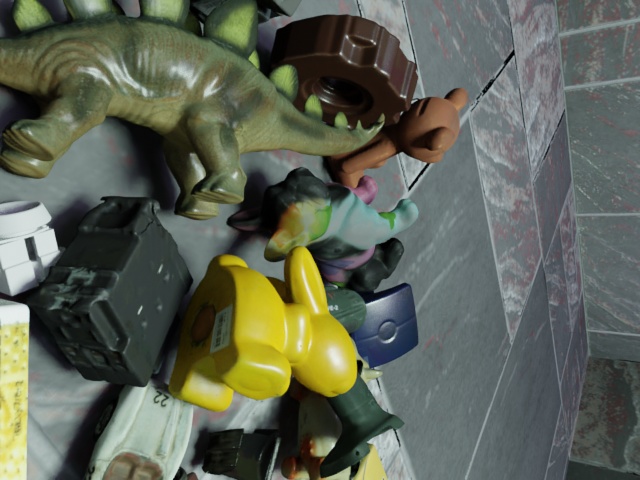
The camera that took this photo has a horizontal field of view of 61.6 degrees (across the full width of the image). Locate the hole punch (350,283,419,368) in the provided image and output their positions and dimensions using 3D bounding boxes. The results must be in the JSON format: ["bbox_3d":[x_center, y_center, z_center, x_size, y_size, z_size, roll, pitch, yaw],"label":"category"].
[{"bbox_3d":[0.083,0.124,0.798,0.116,0.092,0.142,-32,120,-47],"label":"hole punch"}]

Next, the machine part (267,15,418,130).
[{"bbox_3d":[0.024,-0.189,0.634,0.179,0.180,0.056,32,67,-52],"label":"machine part"}]

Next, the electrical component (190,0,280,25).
[{"bbox_3d":[-0.086,-0.246,0.554,0.119,0.075,0.047,20,74,-57],"label":"electrical component"}]

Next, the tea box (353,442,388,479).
[{"bbox_3d":[0.053,0.379,0.773,0.098,0.068,0.169,-49,129,-43],"label":"tea box"}]

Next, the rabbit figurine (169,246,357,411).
[{"bbox_3d":[-0.039,0.092,0.510,0.173,0.122,0.162,25,41,-30],"label":"rabbit figurine"}]

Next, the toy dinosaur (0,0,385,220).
[{"bbox_3d":[-0.103,-0.123,0.468,0.471,0.105,0.198,14,77,-43],"label":"toy dinosaur"}]

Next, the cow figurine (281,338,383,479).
[{"bbox_3d":[0.022,0.215,0.699,0.127,0.085,0.195,33,50,-41],"label":"cow figurine"}]

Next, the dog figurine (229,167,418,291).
[{"bbox_3d":[-0.001,-0.002,0.651,0.219,0.109,0.191,-13,133,-38],"label":"dog figurine"}]

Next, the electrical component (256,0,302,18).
[{"bbox_3d":[-0.053,-0.242,0.481,0.102,0.078,0.045,25,99,-47],"label":"electrical component"}]

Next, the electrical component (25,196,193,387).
[{"bbox_3d":[-0.155,0.048,0.434,0.134,0.058,0.115,81,19,-48],"label":"electrical component"}]

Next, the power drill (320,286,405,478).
[{"bbox_3d":[-0.013,0.148,0.596,0.232,0.086,0.207,-12,61,-47],"label":"power drill"}]

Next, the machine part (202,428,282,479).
[{"bbox_3d":[-0.080,0.242,0.594,0.084,0.039,0.138,-67,152,-23],"label":"machine part"}]

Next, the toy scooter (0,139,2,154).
[{"bbox_3d":[-0.272,-0.065,0.266,0.184,0.075,0.135,-32,112,-23],"label":"toy scooter"}]

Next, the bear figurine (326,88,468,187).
[{"bbox_3d":[0.110,-0.128,0.734,0.131,0.196,0.120,54,45,-42],"label":"bear figurine"}]

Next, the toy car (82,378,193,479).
[{"bbox_3d":[-0.160,0.207,0.427,0.073,0.056,0.202,36,44,-26],"label":"toy car"}]

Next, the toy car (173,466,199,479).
[{"bbox_3d":[-0.169,0.284,0.462,0.202,0.053,0.089,-30,112,-50],"label":"toy car"}]
